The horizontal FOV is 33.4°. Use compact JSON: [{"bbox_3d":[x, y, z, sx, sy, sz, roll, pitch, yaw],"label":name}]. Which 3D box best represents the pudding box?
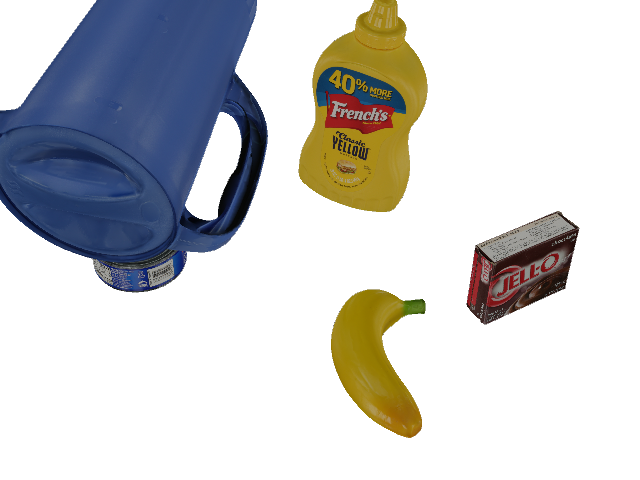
[{"bbox_3d":[0.210,0.028,1.114,0.113,0.090,0.039,-23,49,-23],"label":"pudding box"}]

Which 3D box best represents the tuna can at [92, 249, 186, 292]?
[{"bbox_3d":[-0.163,0.007,0.960,0.086,0.034,0.086,0,42,0],"label":"tuna can"}]

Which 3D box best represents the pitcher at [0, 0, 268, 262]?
[{"bbox_3d":[-0.119,-0.108,0.773,0.145,0.242,0.149,-2,-42,25],"label":"pitcher"}]

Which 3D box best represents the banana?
[{"bbox_3d":[0.041,0.078,0.775,0.069,0.037,0.197,2,24,6],"label":"banana"}]

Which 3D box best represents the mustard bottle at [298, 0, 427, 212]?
[{"bbox_3d":[0.039,-0.117,0.899,0.096,0.192,0.058,22,42,14],"label":"mustard bottle"}]
